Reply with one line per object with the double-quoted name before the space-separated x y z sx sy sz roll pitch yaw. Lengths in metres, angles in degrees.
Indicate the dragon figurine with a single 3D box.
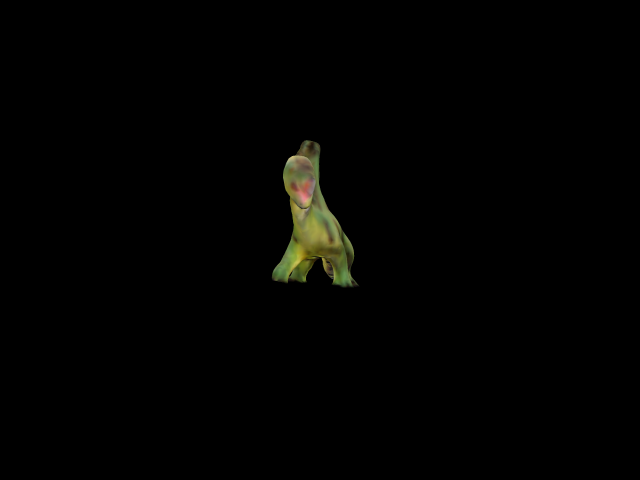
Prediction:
"dragon figurine" 0.003 -0.043 0.850 0.122 0.243 0.409 -1 -3 8
